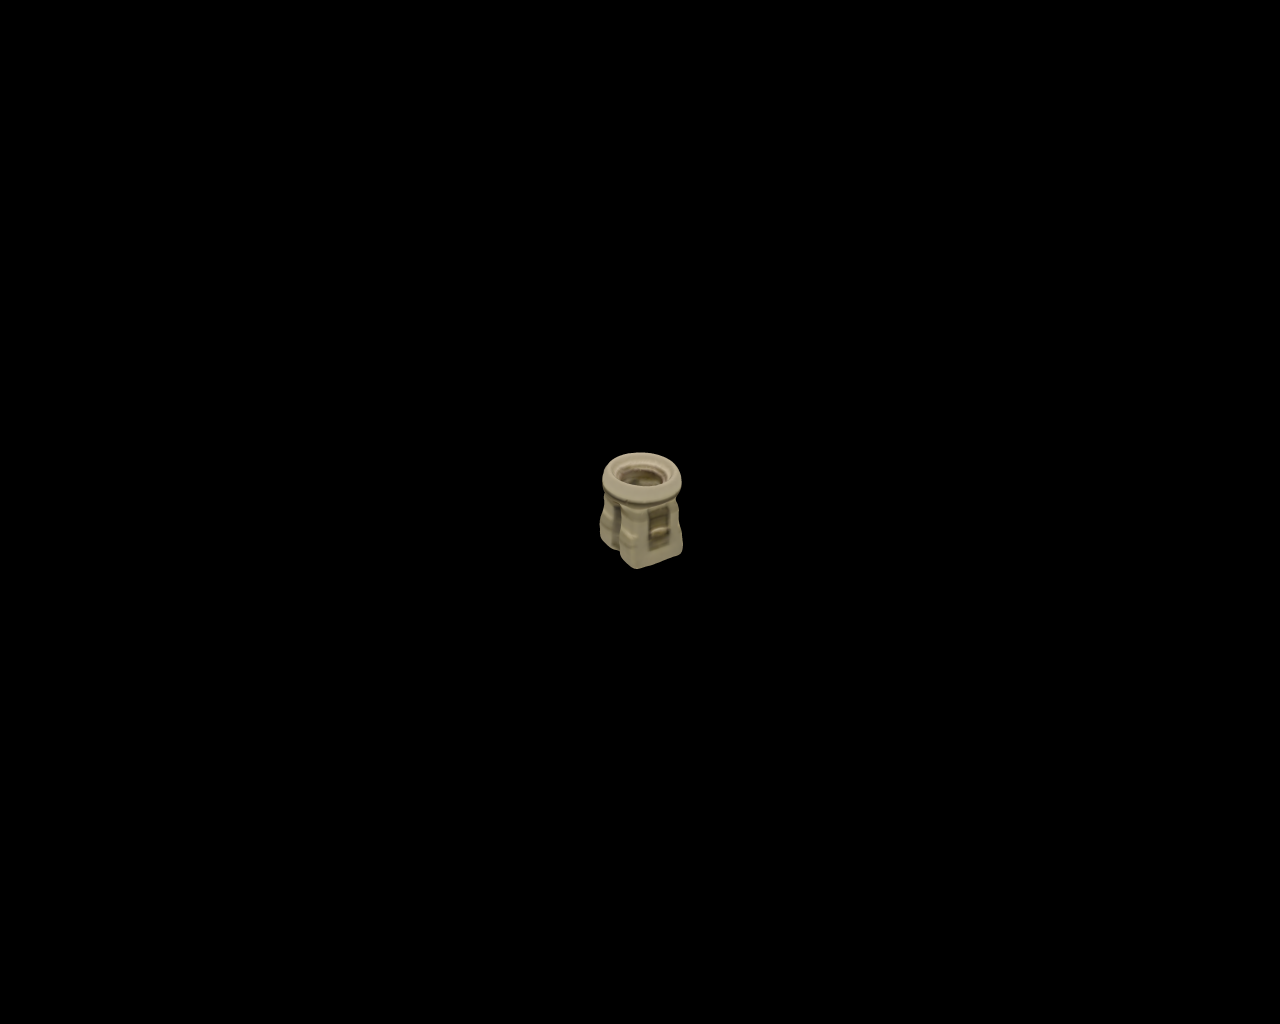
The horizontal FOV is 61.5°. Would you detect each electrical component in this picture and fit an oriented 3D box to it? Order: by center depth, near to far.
[{"bbox_3d":[0.001,-0.003,0.650,0.048,0.055,0.066,-18,36,-27],"label":"electrical component"}]
